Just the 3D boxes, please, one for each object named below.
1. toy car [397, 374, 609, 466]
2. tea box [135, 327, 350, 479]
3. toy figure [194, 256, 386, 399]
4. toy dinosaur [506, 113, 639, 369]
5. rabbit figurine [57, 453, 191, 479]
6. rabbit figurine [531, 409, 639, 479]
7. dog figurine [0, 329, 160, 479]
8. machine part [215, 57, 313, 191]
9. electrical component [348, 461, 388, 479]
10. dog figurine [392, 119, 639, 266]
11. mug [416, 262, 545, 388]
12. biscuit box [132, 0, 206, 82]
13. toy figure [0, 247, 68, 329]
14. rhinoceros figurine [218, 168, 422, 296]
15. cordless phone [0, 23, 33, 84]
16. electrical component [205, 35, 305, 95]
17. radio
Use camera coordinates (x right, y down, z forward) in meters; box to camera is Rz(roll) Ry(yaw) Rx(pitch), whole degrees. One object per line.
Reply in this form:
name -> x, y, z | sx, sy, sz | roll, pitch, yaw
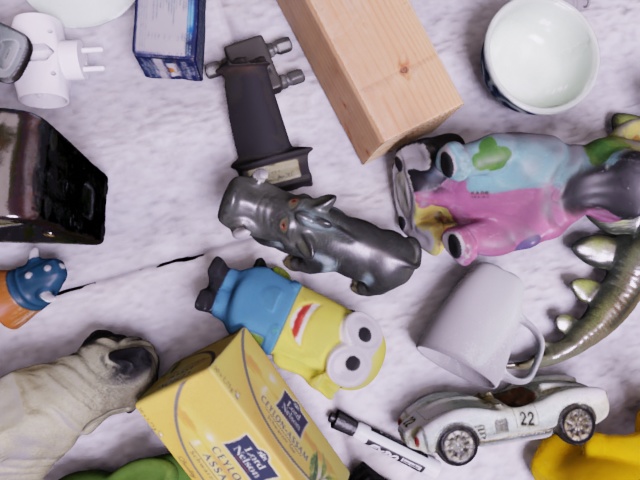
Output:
toy car -> 0.174, 0.169, 0.519 | 0.202, 0.073, 0.056 | -6, 89, -7
tea box -> -0.063, 0.173, 0.464 | 0.098, 0.068, 0.169 | -31, 98, 28
toy figure -> -0.023, 0.076, 0.502 | 0.180, 0.089, 0.082 | 23, 97, 4
toy dinosaur -> 0.367, -0.033, 0.550 | 0.199, 0.105, 0.471 | 33, 85, 4
rabbit figurine -> -0.168, 0.255, 0.455 | 0.170, 0.121, 0.159 | 36, 78, 12
rabbit figurine -> 0.314, 0.205, 0.508 | 0.173, 0.162, 0.122 | -30, 77, -25
dog figurine -> -0.238, 0.172, 0.468 | 0.190, 0.121, 0.172 | -3, 123, -25
machine part -> -0.057, -0.108, 0.524 | 0.084, 0.039, 0.138 | -18, 107, 0
electrical component -> 0.043, 0.283, 0.503 | 0.134, 0.058, 0.115 | 40, 80, -1
dog figurine -> 0.196, -0.052, 0.491 | 0.219, 0.192, 0.108 | -10, 102, -12
mug -> 0.164, 0.082, 0.519 | 0.110, 0.080, 0.107 | 23, 75, 18
biscuit box -> -0.142, -0.263, 0.525 | 0.059, 0.063, 0.202 | 3, 84, -5
toy figure -> -0.301, 0.058, 0.482 | 0.154, 0.058, 0.064 | -22, 94, -13
rhinoceros figurine -> -0.001, -0.001, 0.496 | 0.190, 0.112, 0.073 | 22, 85, -12
cordless phone -> -0.357, -0.152, 0.471 | 0.184, 0.088, 0.146 | 22, 83, -1
electrical component -> -0.067, -0.170, 0.546 | 0.094, 0.021, 0.063 | -20, 88, -8
radio -> -0.249, -0.038, 0.412 | 0.131, 0.229, 0.073 | 2, 86, -11
